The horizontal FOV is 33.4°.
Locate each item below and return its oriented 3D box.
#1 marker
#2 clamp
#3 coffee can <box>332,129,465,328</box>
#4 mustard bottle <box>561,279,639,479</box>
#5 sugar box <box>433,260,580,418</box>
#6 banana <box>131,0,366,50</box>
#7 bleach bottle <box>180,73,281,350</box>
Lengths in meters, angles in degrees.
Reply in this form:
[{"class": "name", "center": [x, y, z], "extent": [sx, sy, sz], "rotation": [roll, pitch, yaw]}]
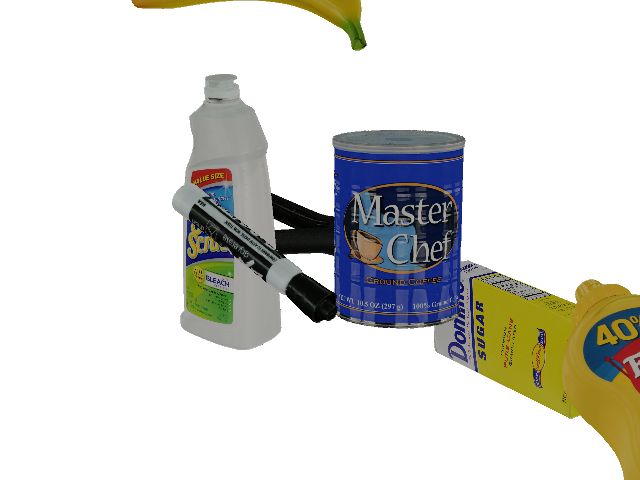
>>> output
[{"class": "marker", "center": [-0.036, 0.007, 0.585], "extent": [0.121, 0.020, 0.020], "rotation": [37, 20, 28]}, {"class": "clamp", "center": [0.012, -0.002, 1.188], "extent": [0.210, 0.036, 0.164], "rotation": [15, 20, -5]}, {"class": "coffee can", "center": [0.061, -0.012, 0.840], "extent": [0.103, 0.140, 0.103], "rotation": [0, 12, 0]}, {"class": "mustard bottle", "center": [0.193, 0.084, 0.608], "extent": [0.096, 0.058, 0.192], "rotation": [-11, 35, -8]}, {"class": "sugar box", "center": [0.181, 0.088, 0.993], "extent": [0.048, 0.093, 0.176], "rotation": [-11, 21, -39]}, {"class": "banana", "center": [-0.049, -0.195, 0.828], "extent": [0.198, 0.069, 0.037], "rotation": [13, -39, 17]}, {"class": "bleach bottle", "center": [-0.089, -0.029, 0.988], "extent": [0.103, 0.251, 0.067], "rotation": [16, 28, 38]}]
